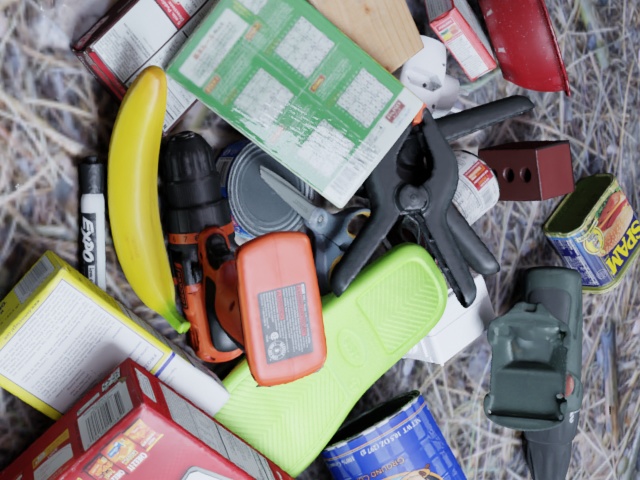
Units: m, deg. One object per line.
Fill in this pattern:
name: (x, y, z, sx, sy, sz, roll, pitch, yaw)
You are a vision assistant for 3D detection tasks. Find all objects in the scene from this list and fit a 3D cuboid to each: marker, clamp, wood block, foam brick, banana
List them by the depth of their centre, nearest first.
banana: (-0.128, -0.031, 0.790, 0.037, 0.070, 0.198, -28, 117, -53)
marker: (-0.169, -0.002, 0.794, 0.020, 0.020, 0.121, -3, 95, -37)
wood block: (-0.010, -0.223, 0.857, 0.090, 0.091, 0.206, -40, 115, -29)
clamp: (0.063, -0.026, 0.870, 0.120, 0.039, 0.171, -3, 82, -15)
clamp: (0.083, -0.081, 0.918, 0.210, 0.036, 0.164, 23, 76, -8)
foam brick: (0.200, -0.068, 1.038, 0.051, 0.078, 0.053, -15, 101, -35)

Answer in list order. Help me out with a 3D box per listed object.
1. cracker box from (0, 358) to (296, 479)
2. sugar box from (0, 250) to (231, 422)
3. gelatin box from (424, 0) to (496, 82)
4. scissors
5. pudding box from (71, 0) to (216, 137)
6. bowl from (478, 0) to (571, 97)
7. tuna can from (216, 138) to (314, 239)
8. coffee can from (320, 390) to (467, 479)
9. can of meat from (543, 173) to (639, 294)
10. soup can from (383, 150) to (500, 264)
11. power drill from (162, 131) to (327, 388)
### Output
cracker box: (-0.118, 0.206, 0.778, 0.164, 0.072, 0.213, -43, 123, 6)
sugar box: (-0.159, 0.096, 0.781, 0.093, 0.048, 0.176, -48, 124, -2)
gelatin box: (0.124, -0.197, 0.970, 0.073, 0.030, 0.089, 47, 23, -31)
scissors: (-0.006, 0.001, 0.884, 0.201, 0.016, 0.096, 12, 96, -57)
pudding box: (-0.118, -0.147, 0.812, 0.113, 0.039, 0.090, -50, 121, -21)
bowl: (0.184, -0.203, 1.000, 0.162, 0.055, 0.162, -18, 90, -78)
tuna can: (-0.048, -0.042, 0.875, 0.085, 0.034, 0.086, -3, 95, -38)
coffee can: (0.075, 0.215, 0.917, 0.102, 0.103, 0.140, -28, 88, -33)
can of meat: (0.291, -0.009, 1.125, 0.102, 0.058, 0.084, -49, 117, -25)
soup can: (0.109, -0.028, 0.976, 0.102, 0.069, 0.068, -42, 116, -28)
power drill: (-0.062, 0.017, 0.774, 0.057, 0.188, 0.184, -15, 105, -20)
